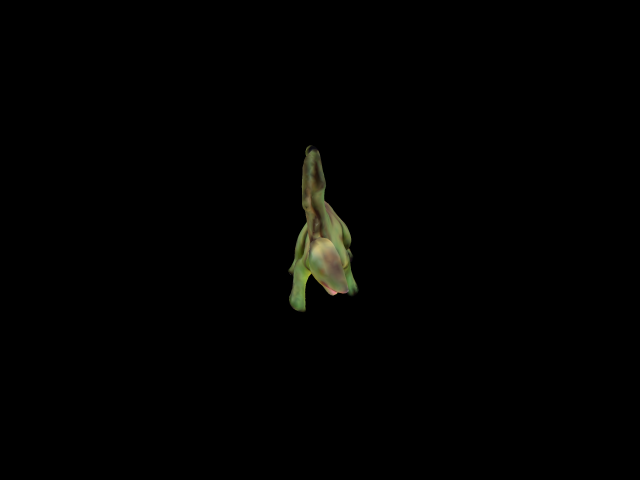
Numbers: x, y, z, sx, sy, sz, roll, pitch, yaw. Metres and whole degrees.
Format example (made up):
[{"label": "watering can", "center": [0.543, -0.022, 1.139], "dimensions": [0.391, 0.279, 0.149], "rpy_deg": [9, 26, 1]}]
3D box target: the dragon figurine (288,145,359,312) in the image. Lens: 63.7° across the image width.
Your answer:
[{"label": "dragon figurine", "center": [0.003, -0.043, 0.850], "dimensions": [0.122, 0.237, 0.420], "rpy_deg": [-3, 39, -4]}]
